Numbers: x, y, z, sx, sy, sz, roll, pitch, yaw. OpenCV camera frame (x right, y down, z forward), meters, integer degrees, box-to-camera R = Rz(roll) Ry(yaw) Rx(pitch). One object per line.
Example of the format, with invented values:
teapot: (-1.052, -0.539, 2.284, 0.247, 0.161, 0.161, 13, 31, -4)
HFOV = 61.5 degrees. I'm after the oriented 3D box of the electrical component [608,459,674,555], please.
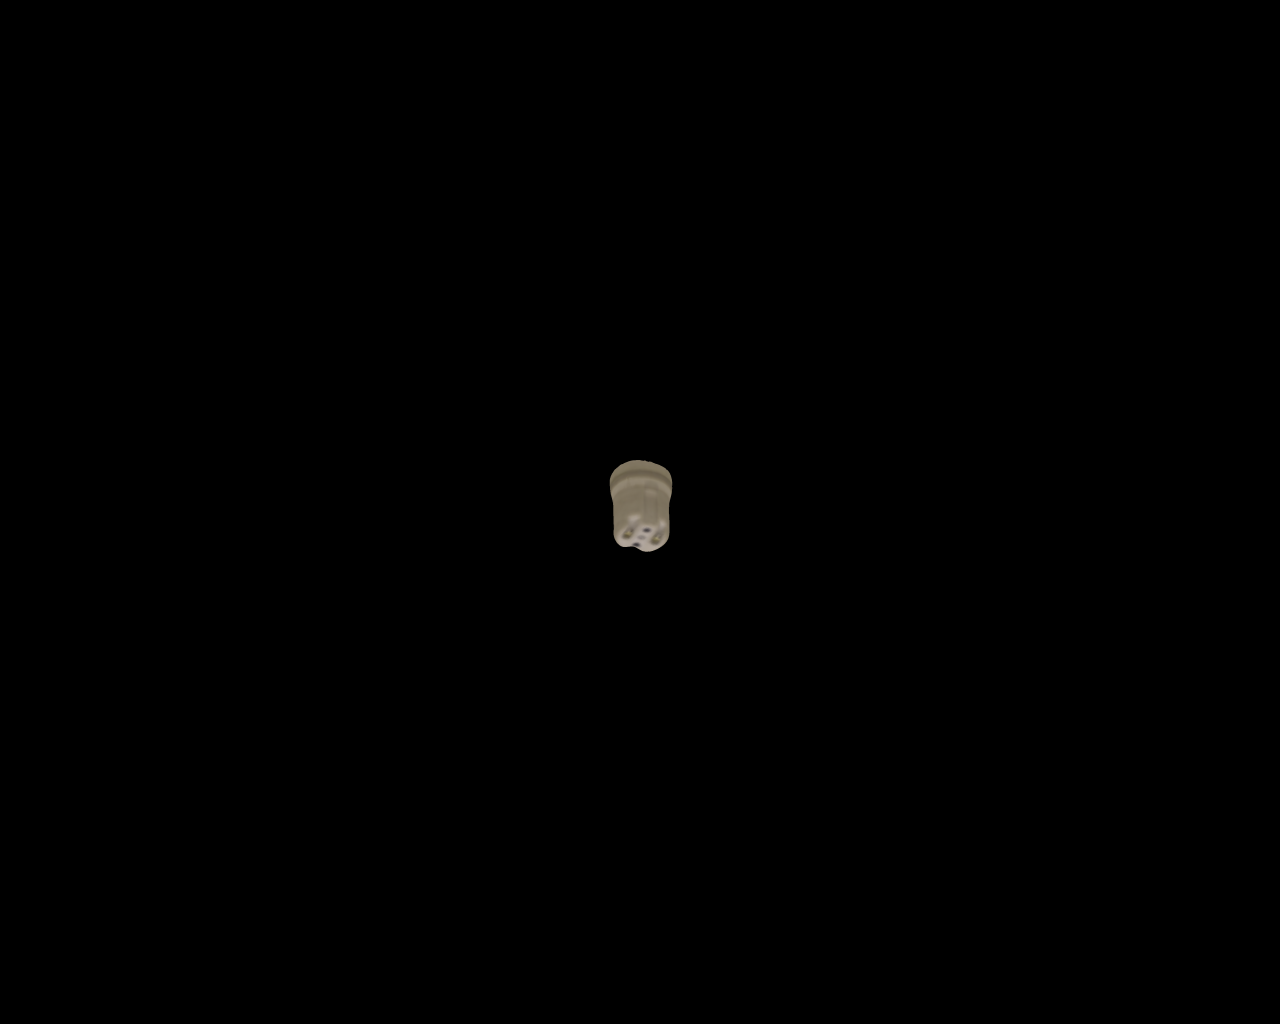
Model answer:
electrical component: (0.001, -0.003, 0.650, 0.040, 0.046, 0.040, 0, -33, 0)
